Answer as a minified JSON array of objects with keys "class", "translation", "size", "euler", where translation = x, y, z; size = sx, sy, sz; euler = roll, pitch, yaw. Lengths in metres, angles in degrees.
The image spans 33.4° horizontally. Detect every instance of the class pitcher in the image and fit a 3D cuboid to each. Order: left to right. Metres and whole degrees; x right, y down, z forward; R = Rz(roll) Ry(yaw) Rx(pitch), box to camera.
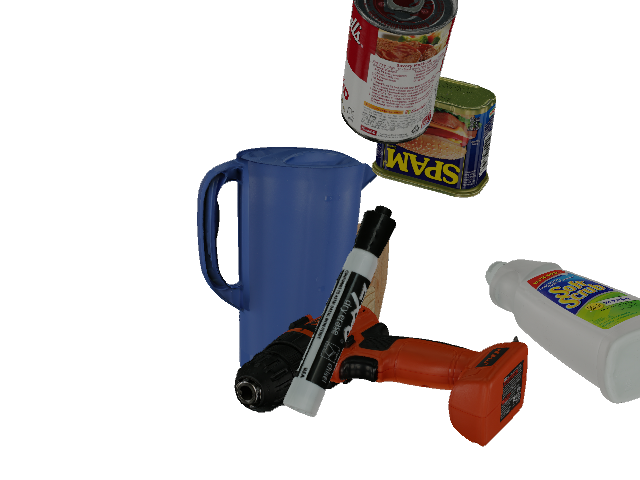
[{"class":"pitcher","translation":[-0.036,0.026,1.110],"size":[0.149,0.243,0.144],"euler":[9,14,21]}]

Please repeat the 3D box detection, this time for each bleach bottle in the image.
[{"class":"bleach bottle","translation":[0.234,0.070,1.026],"size":[0.102,0.068,0.251],"euler":[-15,21,-22]}]

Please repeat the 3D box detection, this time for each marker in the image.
[{"class":"marker","translation":[0.012,0.036,0.577],"size":[0.020,0.121,0.020],"euler":[22,-14,6]}]

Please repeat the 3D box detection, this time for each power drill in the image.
[{"class":"power drill","translation":[0.050,0.101,0.810],"size":[0.188,0.057,0.184],"euler":[11,19,27]}]

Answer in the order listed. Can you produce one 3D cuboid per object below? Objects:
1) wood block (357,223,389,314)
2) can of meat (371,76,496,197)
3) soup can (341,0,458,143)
[{"class":"wood block","translation":[0.033,0.054,1.345],"size":[0.091,0.090,0.206],"euler":[4,22,7]},{"class":"can of meat","translation":[0.099,-0.094,0.929],"size":[0.102,0.084,0.057],"euler":[17,35,21]},{"class":"soup can","translation":[0.051,-0.123,0.719],"size":[0.068,0.068,0.102],"euler":[0,-39,-5]}]
